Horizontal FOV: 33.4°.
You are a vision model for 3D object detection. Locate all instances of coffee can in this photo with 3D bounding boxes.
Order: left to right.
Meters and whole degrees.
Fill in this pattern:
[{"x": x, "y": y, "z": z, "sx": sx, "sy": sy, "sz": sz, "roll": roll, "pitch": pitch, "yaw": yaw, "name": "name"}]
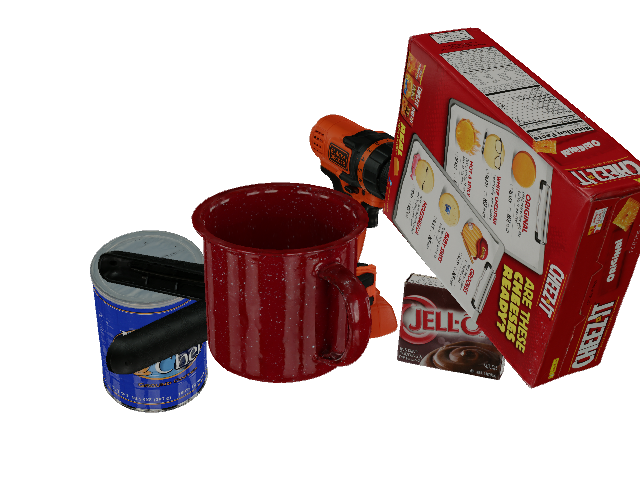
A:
[{"x": -0.158, "y": 0.076, "z": 1.000, "sx": 0.103, "sy": 0.140, "sz": 0.103, "roll": 2, "pitch": 39, "yaw": -2, "name": "coffee can"}]

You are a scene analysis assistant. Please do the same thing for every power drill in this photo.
[{"x": 0.045, "y": -0.008, "z": 0.985, "sx": 0.057, "sy": 0.188, "sz": 0.185, "roll": -6, "pitch": 26, "yaw": -28, "name": "power drill"}]

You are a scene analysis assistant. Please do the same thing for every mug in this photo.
[{"x": -0.014, "y": 0.027, "z": 0.568, "sx": 0.093, "sy": 0.081, "sz": 0.117, "roll": -19, "pitch": 31, "yaw": -36, "name": "mug"}]

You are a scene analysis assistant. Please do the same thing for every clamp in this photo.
[{"x": -0.064, "y": 0.037, "z": 0.784, "sx": 0.209, "sy": 0.036, "sz": 0.165, "roll": -8, "pitch": 25, "yaw": -18, "name": "clamp"}]

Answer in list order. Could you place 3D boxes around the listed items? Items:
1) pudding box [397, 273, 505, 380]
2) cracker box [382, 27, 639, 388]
[{"x": 0.140, "y": 0.089, "z": 1.113, "sx": 0.113, "sy": 0.090, "sz": 0.039, "roll": 9, "pitch": 21, "yaw": 14, "name": "pudding box"}, {"x": 0.132, "y": -0.030, "z": 0.760, "sx": 0.072, "sy": 0.164, "sz": 0.214, "roll": -14, "pitch": 43, "yaw": -24, "name": "cracker box"}]
